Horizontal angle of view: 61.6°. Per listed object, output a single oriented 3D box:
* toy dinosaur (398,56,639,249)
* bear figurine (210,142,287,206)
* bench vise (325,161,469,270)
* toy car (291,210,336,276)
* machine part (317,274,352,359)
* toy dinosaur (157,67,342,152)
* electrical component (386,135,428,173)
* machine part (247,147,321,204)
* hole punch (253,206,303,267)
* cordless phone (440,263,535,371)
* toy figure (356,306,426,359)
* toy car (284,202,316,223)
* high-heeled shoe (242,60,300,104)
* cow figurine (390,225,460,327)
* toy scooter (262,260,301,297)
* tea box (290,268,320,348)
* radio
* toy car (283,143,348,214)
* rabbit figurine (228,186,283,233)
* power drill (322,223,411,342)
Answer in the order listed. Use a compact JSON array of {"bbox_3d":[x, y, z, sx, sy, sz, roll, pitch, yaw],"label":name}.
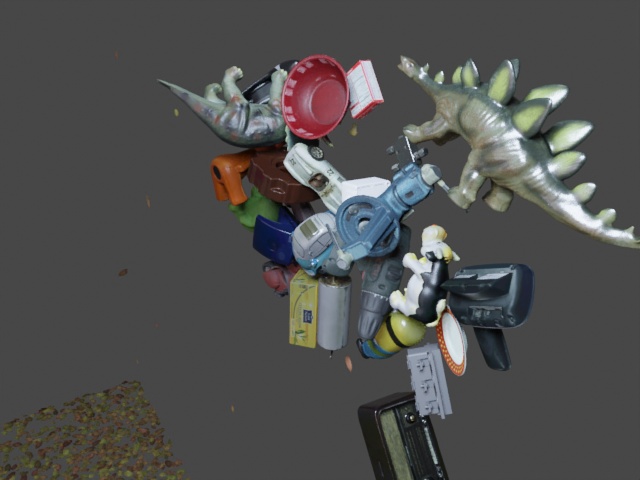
[{"bbox_3d":[0.263,-0.130,0.753,0.472,0.105,0.198,54,138,25],"label":"toy dinosaur"},{"bbox_3d":[-0.170,-0.182,1.337,0.120,0.196,0.131,17,126,49],"label":"bear figurine"},{"bbox_3d":[0.103,-0.032,0.896,0.224,0.240,0.128,-22,107,40],"label":"bench vise"},{"bbox_3d":[-0.002,-0.004,1.166,0.161,0.103,0.109,-43,58,15],"label":"toy car"},{"bbox_3d":[0.032,0.164,1.240,0.079,0.079,0.243,31,127,49],"label":"machine part"},{"bbox_3d":[-0.148,-0.262,1.165,0.131,0.405,0.192,90,177,-71],"label":"toy dinosaur"},{"bbox_3d":[0.158,-0.159,0.977,0.094,0.021,0.063,-25,80,58],"label":"electrical component"},{"bbox_3d":[-0.073,-0.147,1.207,0.180,0.179,0.056,47,135,38],"label":"machine part"},{"bbox_3d":[-0.098,-0.005,1.283,0.116,0.092,0.142,46,138,33],"label":"hole punch"},{"bbox_3d":[0.284,0.131,0.853,0.147,0.089,0.184,-9,105,58],"label":"cordless phone"},{"bbox_3d":[0.144,0.190,1.075,0.089,0.082,0.180,52,137,15],"label":"toy figure"},{"bbox_3d":[-0.029,-0.040,1.283,0.089,0.053,0.202,-18,90,66],"label":"toy car"},{"bbox_3d":[-0.150,-0.350,1.271,0.249,0.145,0.086,-38,70,57],"label":"high-heeled shoe"},{"bbox_3d":[0.194,0.062,0.937,0.098,0.068,0.167,36,115,48],"label":"cow figurine"},{"bbox_3d":[-0.083,0.105,1.404,0.184,0.075,0.135,-26,80,52],"label":"toy scooter"},{"bbox_3d":[-0.028,0.161,1.299,0.068,0.098,0.169,6,113,14],"label":"tea box"},{"bbox_3d":[0.170,0.424,1.069,0.073,0.131,0.229,-23,82,57],"label":"radio"},{"bbox_3d":[0.014,-0.119,1.117,0.201,0.056,0.073,43,138,-6],"label":"toy car"},{"bbox_3d":[-0.149,-0.064,1.391,0.170,0.121,0.159,-8,104,64],"label":"rabbit figurine"},{"bbox_3d":[0.083,0.062,1.059,0.232,0.086,0.207,-68,24,2],"label":"power drill"}]
